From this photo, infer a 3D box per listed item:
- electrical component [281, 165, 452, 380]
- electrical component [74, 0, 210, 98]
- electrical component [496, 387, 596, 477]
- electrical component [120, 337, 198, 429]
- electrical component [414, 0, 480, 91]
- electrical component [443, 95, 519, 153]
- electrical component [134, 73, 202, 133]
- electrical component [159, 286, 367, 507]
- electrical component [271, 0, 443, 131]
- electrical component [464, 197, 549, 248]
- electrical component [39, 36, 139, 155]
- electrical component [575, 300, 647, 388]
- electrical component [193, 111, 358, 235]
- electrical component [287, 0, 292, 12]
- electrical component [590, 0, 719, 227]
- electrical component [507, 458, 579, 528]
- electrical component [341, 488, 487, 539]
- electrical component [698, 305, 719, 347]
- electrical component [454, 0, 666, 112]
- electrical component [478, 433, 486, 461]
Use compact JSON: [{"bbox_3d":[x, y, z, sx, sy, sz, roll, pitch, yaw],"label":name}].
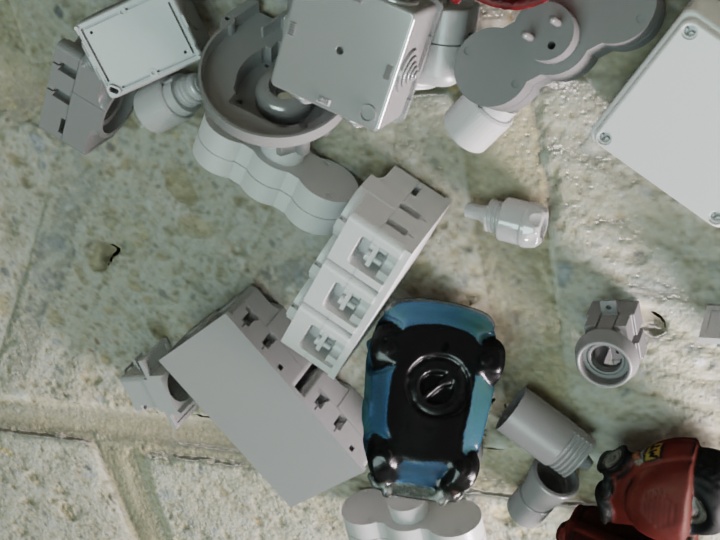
[{"bbox_3d":[0.000,0.000,0.854,0.062,0.089,0.150,34,129,4],"label":"electrical component"},{"bbox_3d":[-0.171,-0.178,0.832,0.096,0.061,0.061,-21,110,11],"label":"electrical component"},{"bbox_3d":[0.158,0.138,0.890,0.081,0.043,0.043,36,129,2],"label":"electrical component"},{"bbox_3d":[-0.196,0.112,1.058,0.064,0.042,0.081,-7,116,35],"label":"electrical component"},{"bbox_3d":[0.031,-0.162,0.752,0.095,0.054,0.059,14,116,19],"label":"electrical component"},{"bbox_3d":[0.093,-0.117,0.763,0.040,0.040,0.078,43,129,-3],"label":"electrical component"},{"bbox_3d":[-0.149,-0.140,0.874,0.078,0.040,0.040,-19,109,35],"label":"electrical component"},{"bbox_3d":[-0.078,0.115,0.986,0.105,0.060,0.186,-33,101,38],"label":"electrical component"},{"bbox_3d":[-0.004,-0.149,0.712,0.100,0.048,0.099,26,119,13],"label":"electrical component"},{"bbox_3d":[0.109,-0.039,0.809,0.061,0.035,0.035,16,126,21],"label":"electrical component"},{"bbox_3d":[-0.225,-0.148,0.901,0.056,0.050,0.089,31,129,6],"label":"electrical component"},{"bbox_3d":[0.190,0.056,0.813,0.048,0.055,0.066,-2,119,28],"label":"electrical component"},{"bbox_3d":[-0.062,-0.093,0.850,0.138,0.052,0.073,32,129,5],"label":"electrical component"},{"bbox_3d":[-0.029,-0.211,0.764,0.043,0.043,0.081,17,126,17],"label":"electrical component"},{"bbox_3d":[0.226,-0.102,0.694,0.109,0.056,0.108,36,129,3],"label":"electrical component"},{"bbox_3d":[0.155,0.193,0.929,0.044,0.044,0.065,32,134,6],"label":"electrical component"},{"bbox_3d":[0.046,0.225,0.997,0.138,0.052,0.073,1,120,27],"label":"electrical component"},{"bbox_3d":[0.288,0.051,0.768,0.081,0.042,0.063,2,122,27],"label":"electrical component"},{"bbox_3d":[0.122,-0.149,0.685,0.138,0.074,0.052,-25,82,23],"label":"electrical component"},{"bbox_3d":[0.072,0.158,0.949,0.078,0.040,0.040,-18,110,34],"label":"electrical component"}]
